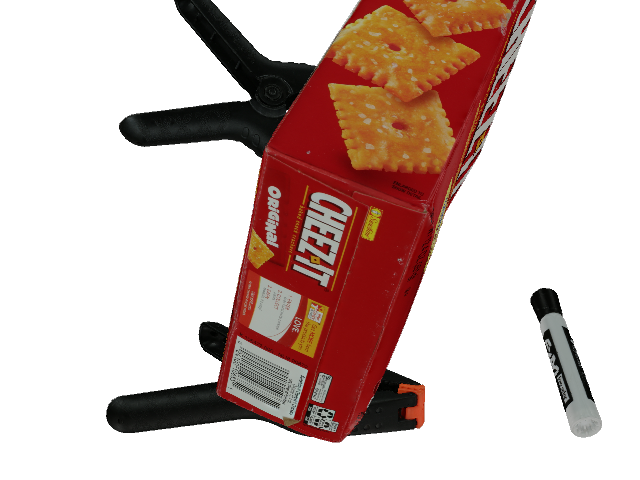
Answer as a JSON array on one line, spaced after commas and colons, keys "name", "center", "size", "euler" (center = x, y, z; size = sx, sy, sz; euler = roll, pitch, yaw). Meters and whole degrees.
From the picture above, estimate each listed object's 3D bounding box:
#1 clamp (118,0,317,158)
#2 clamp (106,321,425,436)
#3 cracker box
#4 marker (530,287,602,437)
[{"name": "clamp", "center": [-0.039, -0.101, 0.711], "size": [0.171, 0.120, 0.039], "euler": [14, -17, -13]}, {"name": "clamp", "center": [-0.027, 0.101, 0.769], "size": [0.210, 0.036, 0.164], "euler": [3, 19, 11]}, {"name": "cracker box", "center": [0.033, -0.037, 0.493], "size": [0.072, 0.213, 0.164], "euler": [23, -42, 7]}, {"name": "marker", "center": [0.155, 0.073, 0.681], "size": [0.020, 0.020, 0.121], "euler": [0, 39, -4]}]
